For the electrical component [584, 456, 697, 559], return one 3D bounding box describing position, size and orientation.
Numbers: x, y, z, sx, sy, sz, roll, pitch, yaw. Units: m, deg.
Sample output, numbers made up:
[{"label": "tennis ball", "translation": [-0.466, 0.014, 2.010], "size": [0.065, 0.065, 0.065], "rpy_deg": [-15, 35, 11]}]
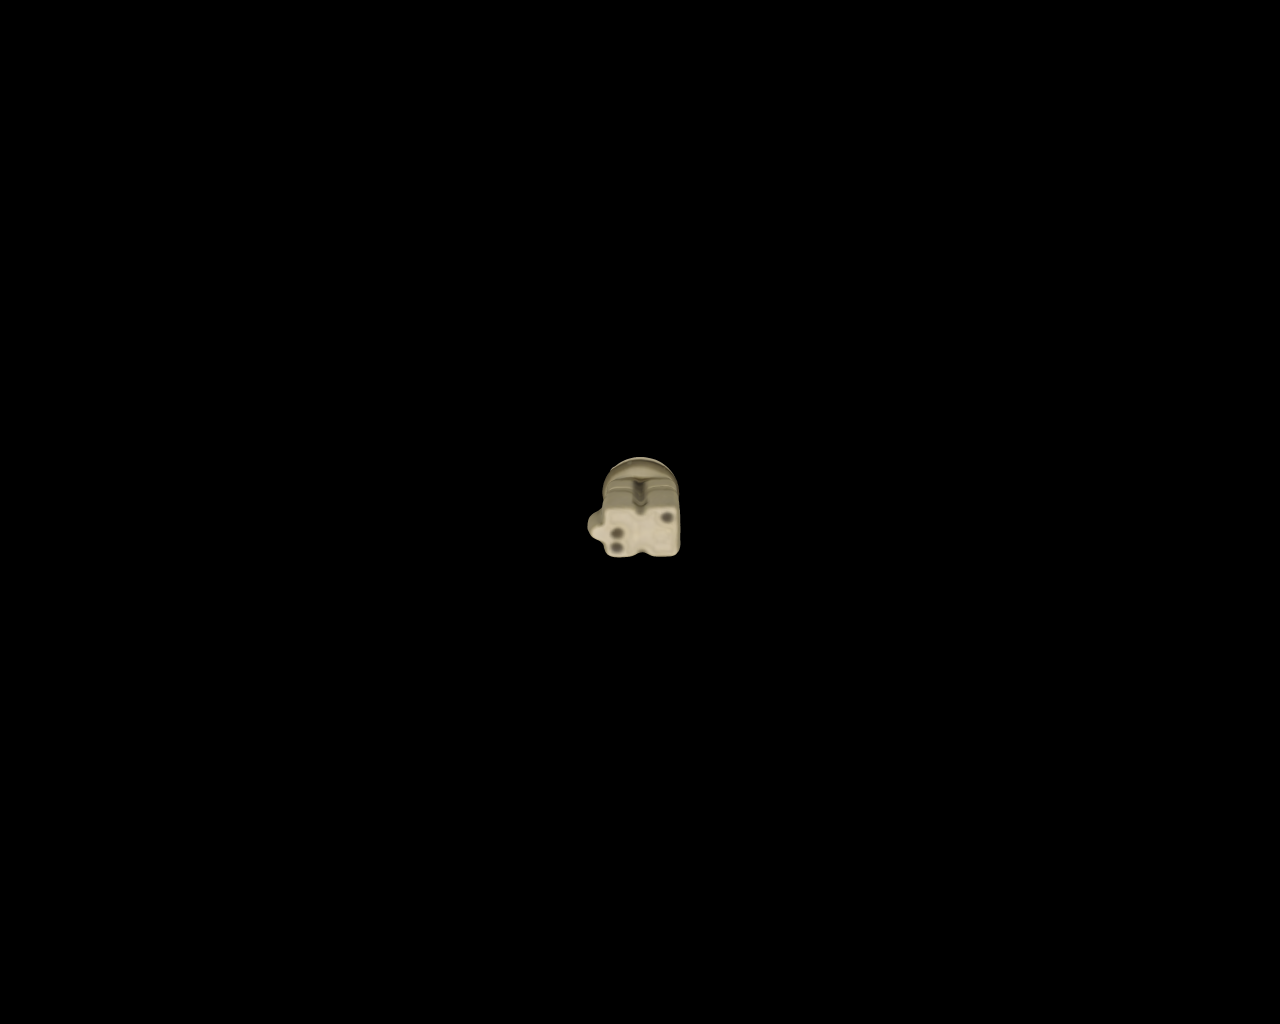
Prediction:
[{"label": "electrical component", "translation": [0.001, -0.003, 0.650], "size": [0.066, 0.048, 0.055], "rpy_deg": [0, 32, 0]}]
